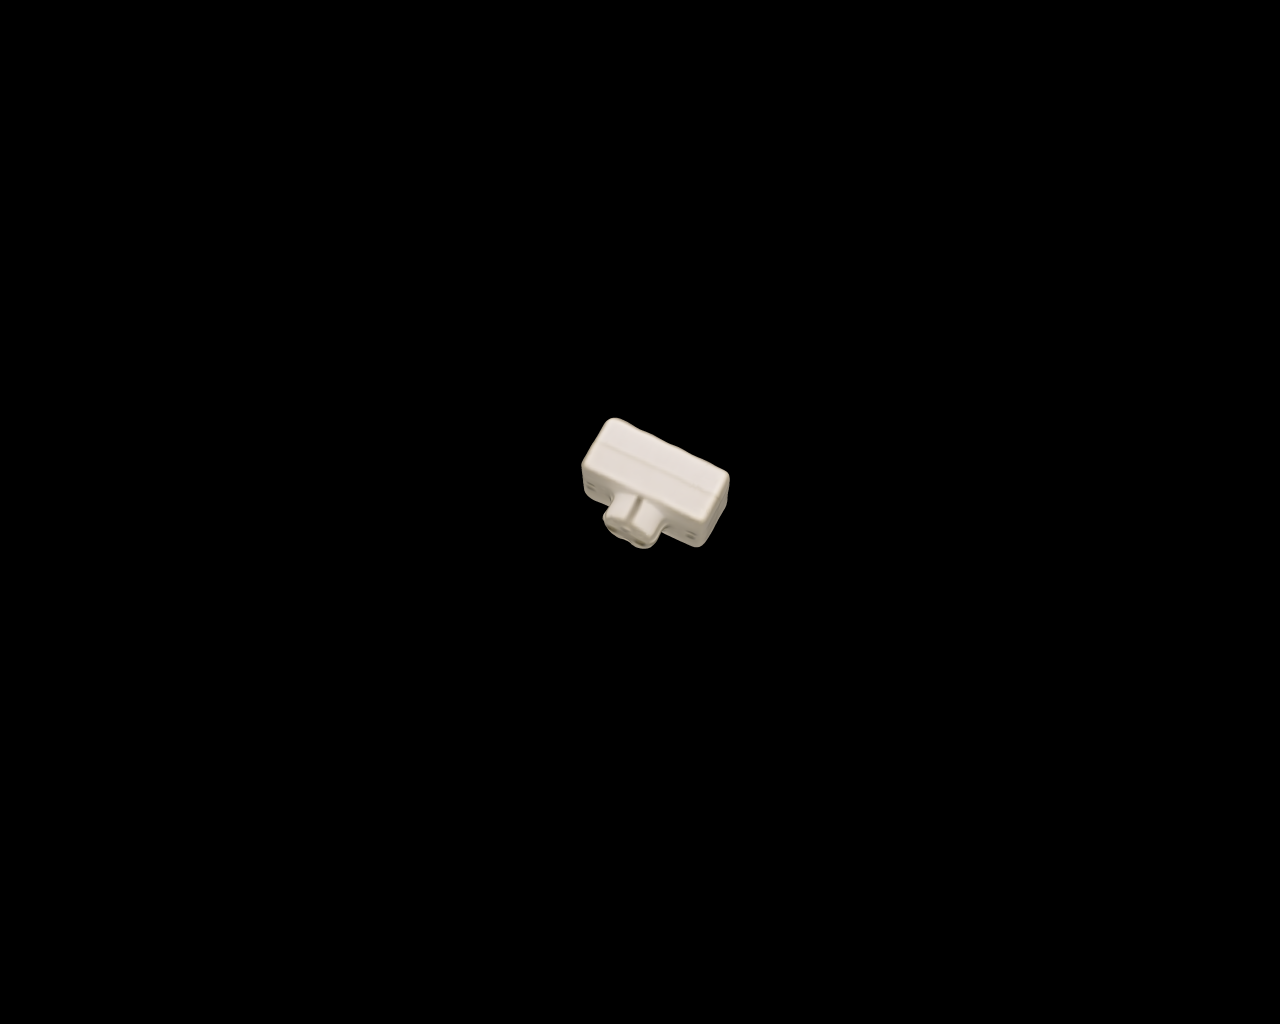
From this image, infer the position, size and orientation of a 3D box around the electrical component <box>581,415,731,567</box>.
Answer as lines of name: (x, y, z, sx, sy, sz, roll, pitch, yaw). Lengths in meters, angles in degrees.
electrical component: (0.001, -0.003, 0.650, 0.083, 0.076, 0.047, 26, -20, 11)
